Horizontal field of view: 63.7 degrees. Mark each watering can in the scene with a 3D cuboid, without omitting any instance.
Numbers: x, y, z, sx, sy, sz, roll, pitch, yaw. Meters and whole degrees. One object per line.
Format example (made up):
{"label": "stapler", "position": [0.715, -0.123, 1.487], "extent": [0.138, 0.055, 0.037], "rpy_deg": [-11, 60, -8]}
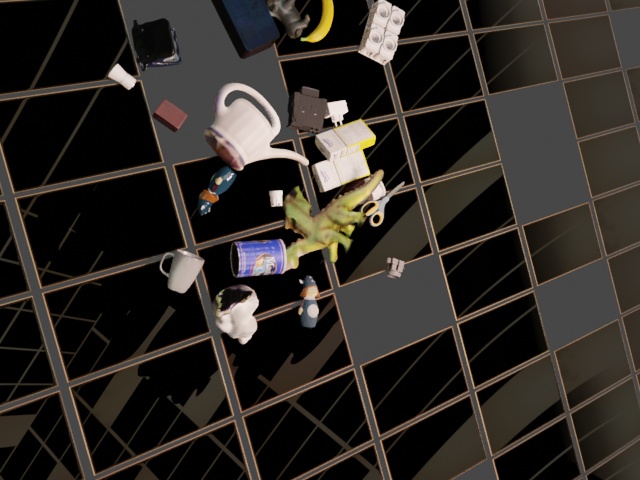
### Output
{"label": "watering can", "position": [-0.193, -0.291, 1.514], "extent": [0.227, 0.104, 0.343], "rpy_deg": [-49, 114, -18]}

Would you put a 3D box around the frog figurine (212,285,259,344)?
{"label": "frog figurine", "position": [-0.231, 0.210, 1.468], "extent": [0.139, 0.123, 0.156], "rpy_deg": [-46, 140, -27]}

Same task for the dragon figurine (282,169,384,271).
{"label": "dragon figurine", "position": [0.005, -0.079, 1.562], "extent": [0.242, 0.122, 0.412], "rpy_deg": [27, 83, -4]}
